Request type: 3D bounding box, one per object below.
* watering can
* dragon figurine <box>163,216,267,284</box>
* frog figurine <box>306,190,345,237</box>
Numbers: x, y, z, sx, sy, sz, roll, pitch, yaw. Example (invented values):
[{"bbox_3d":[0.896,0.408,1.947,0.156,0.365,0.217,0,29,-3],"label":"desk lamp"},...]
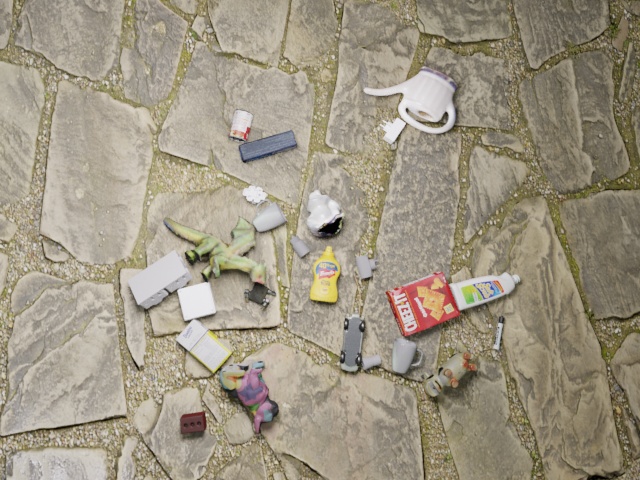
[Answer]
[{"bbox_3d":[0.351,-0.531,1.867,0.347,0.103,0.226,30,83,-1],"label":"watering can"},{"bbox_3d":[-0.336,0.009,1.782,0.246,0.119,0.415,-33,70,-26],"label":"dragon figurine"},{"bbox_3d":[0.006,-0.092,1.820,0.137,0.121,0.162,-42,53,3],"label":"frog figurine"}]
